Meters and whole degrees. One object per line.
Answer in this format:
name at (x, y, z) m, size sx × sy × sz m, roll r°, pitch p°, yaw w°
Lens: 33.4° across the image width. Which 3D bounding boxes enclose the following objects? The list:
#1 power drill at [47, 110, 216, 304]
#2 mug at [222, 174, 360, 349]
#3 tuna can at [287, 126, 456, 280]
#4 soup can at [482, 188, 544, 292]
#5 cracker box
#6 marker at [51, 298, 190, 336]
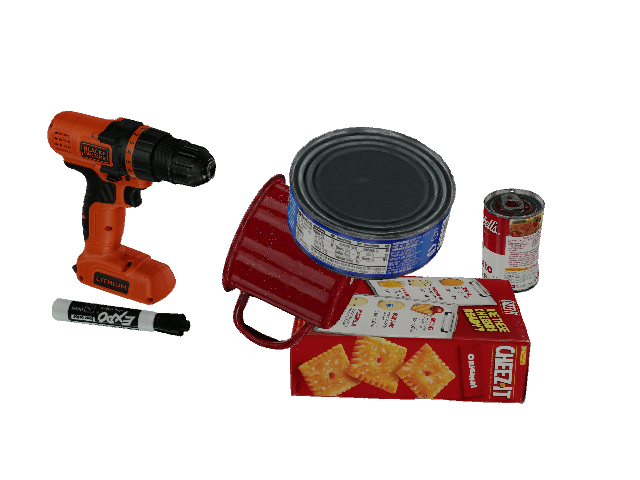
power drill at (-0.187, -0.031, 1.078) m, size 0.185 × 0.188 × 0.057 m, roll 17°, pitch 31°, yaw 23°
mug at (-0.018, 0.022, 0.757) m, size 0.081 × 0.117 × 0.093 m, roll 25°, pitch -7°, yaw 10°
tuna can at (0.026, -0.020, 0.557) m, size 0.086 × 0.034 × 0.086 m, roll 3°, pitch 44°, yaw -3°
soup can at (0.220, 0.000, 1.226) m, size 0.068 × 0.102 × 0.068 m, roll -3°, pitch 30°, yaw 1°
cracker box at (0.083, 0.092, 1.028) m, size 0.213 × 0.072 × 0.164 m, roll 2°, pitch 18°, yaw 3°
marker at (-0.167, 0.065, 0.897) m, size 0.121 × 0.020 × 0.020 m, roll 6°, pitch 1°, yaw 14°
